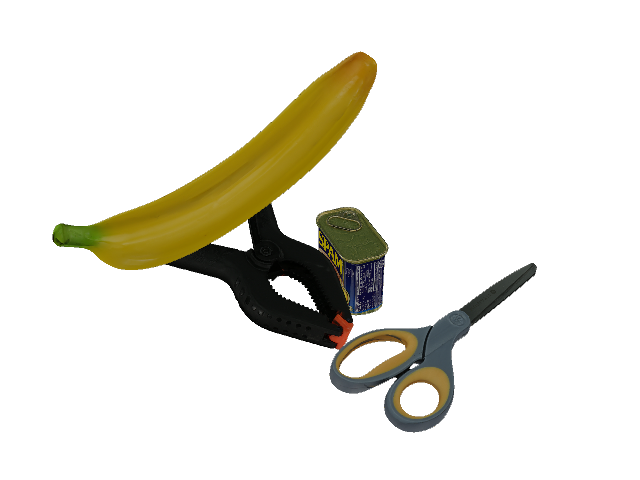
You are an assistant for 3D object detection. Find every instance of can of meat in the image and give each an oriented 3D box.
[{"bbox_3d":[0.034,0.025,1.222,0.057,0.084,0.102,-14,39,-19],"label":"can of meat"}]

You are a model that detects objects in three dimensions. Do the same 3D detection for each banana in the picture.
[{"bbox_3d":[-0.049,-0.034,0.596,0.197,0.037,0.069,-32,-17,-3],"label":"banana"}]

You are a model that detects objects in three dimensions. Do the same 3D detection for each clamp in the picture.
[{"bbox_3d":[-0.062,0.022,0.924,0.164,0.210,0.036,-30,-25,-33],"label":"clamp"}]

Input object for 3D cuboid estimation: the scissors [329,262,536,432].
[{"bbox_3d":[0.103,0.077,0.776,0.201,0.016,0.096,-18,50,-23],"label":"scissors"}]
